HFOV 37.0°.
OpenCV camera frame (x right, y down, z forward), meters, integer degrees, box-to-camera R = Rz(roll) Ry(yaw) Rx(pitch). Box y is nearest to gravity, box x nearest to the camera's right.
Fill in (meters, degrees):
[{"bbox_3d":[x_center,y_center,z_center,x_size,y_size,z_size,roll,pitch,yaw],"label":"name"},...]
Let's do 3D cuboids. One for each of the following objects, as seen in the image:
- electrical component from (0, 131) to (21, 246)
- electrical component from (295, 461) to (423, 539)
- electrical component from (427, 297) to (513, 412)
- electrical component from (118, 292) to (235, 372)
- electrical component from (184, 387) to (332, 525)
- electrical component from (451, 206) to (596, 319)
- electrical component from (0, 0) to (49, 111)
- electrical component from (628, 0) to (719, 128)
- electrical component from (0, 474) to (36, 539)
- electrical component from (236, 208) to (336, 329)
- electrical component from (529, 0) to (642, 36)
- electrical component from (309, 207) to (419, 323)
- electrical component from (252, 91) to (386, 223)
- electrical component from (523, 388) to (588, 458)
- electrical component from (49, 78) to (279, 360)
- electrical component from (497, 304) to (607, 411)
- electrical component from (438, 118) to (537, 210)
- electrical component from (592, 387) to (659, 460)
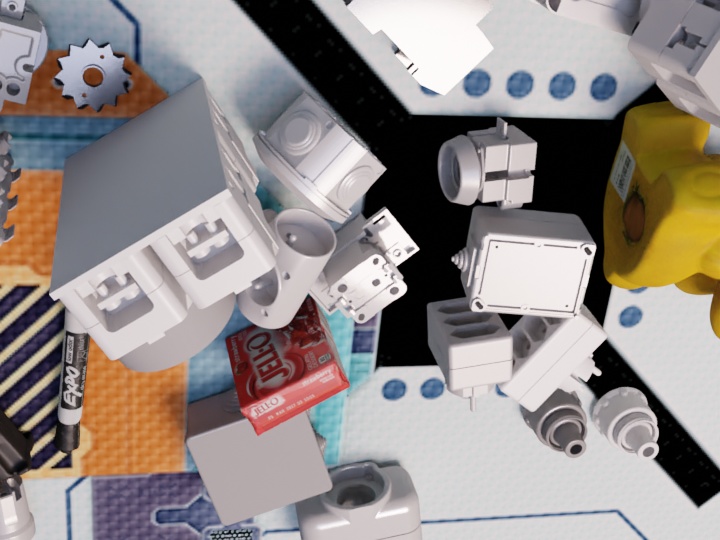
[{"bbox_3d":[-0.242,-0.049,0.635,0.079,0.121,0.063,-36,121,7],"label":"electrical component"},{"bbox_3d":[-0.001,0.194,0.854,0.095,0.053,0.059,-10,119,-7],"label":"electrical component"},{"bbox_3d":[0.081,0.069,0.801,0.047,0.065,0.076,-8,119,-8],"label":"electrical component"},{"bbox_3d":[-0.133,0.016,0.709,0.099,0.099,0.064,-27,126,2],"label":"electrical component"},{"bbox_3d":[-0.077,0.132,0.808,0.100,0.048,0.099,-18,120,-3],"label":"electrical component"},{"bbox_3d":[0.112,-0.008,0.774,0.096,0.061,0.061,5,116,-6],"label":"electrical component"},{"bbox_3d":[-0.210,-0.132,0.636,0.048,0.055,0.066,12,114,-18],"label":"electrical component"},{"bbox_3d":[0.252,-0.190,0.670,0.105,0.060,0.186,25,100,-53],"label":"electrical component"},{"bbox_3d":[-0.264,0.178,0.797,0.040,0.040,0.046,-6,113,-10],"label":"electrical component"},{"bbox_3d":[-0.061,-0.014,0.724,0.044,0.079,0.077,-19,152,-41],"label":"electrical component"},{"bbox_3d":[0.157,-0.213,0.675,0.078,0.057,0.113,11,114,-18],"label":"electrical component"},{"bbox_3d":[0.000,0.000,0.748,0.081,0.063,0.042,-37,118,8],"label":"electrical component"},{"bbox_3d":[-0.026,-0.072,0.696,0.051,0.080,0.080,-46,117,6],"label":"electrical component"},{"bbox_3d":[0.159,0.123,0.848,0.048,0.062,0.048,-5,119,-10],"label":"electrical component"},{"bbox_3d":[-0.115,-0.034,0.633,0.105,0.186,0.060,-30,119,4],"label":"electrical component"},{"bbox_3d":[0.154,0.069,0.827,0.076,0.047,0.083,35,105,-26],"label":"electrical component"},{"bbox_3d":[0.087,-0.071,0.741,0.055,0.048,0.066,-8,119,-17],"label":"electrical component"},{"bbox_3d":[0.219,0.127,0.864,0.048,0.062,0.048,-5,118,-10],"label":"electrical component"}]
